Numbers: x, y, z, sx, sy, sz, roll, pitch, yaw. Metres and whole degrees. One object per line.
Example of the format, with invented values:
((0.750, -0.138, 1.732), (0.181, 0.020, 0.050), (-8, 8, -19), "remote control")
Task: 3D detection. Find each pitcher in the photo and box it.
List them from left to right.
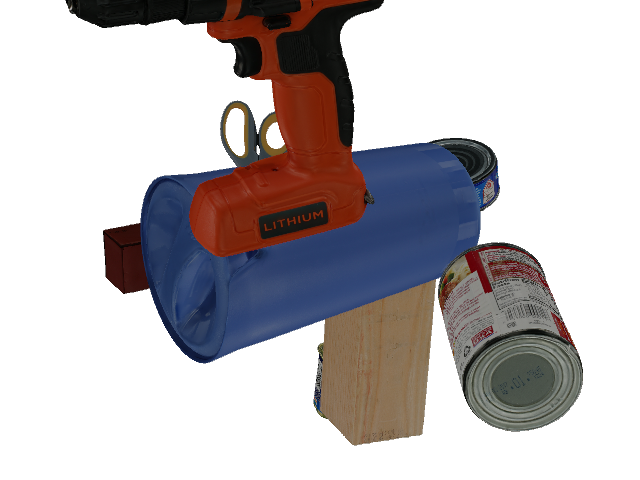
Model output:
((-0.008, -0.001, 0.807), (0.242, 0.145, 0.149), (-13, 39, -31), "pitcher")

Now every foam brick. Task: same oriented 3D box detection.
((-0.170, 0.014, 1.059), (0.078, 0.051, 0.053), (-12, 23, -28), "foam brick")

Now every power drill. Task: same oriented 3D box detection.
((-0.039, -0.084, 0.579), (0.184, 0.188, 0.057), (-13, 39, -18), "power drill")

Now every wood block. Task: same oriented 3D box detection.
((0.062, 0.105, 1.160), (0.090, 0.206, 0.091), (-4, 19, -23), "wood block")

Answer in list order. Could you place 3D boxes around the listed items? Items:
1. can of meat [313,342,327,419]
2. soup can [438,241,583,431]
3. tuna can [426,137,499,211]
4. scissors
((0.044, 0.178, 1.362), (0.102, 0.084, 0.057), (-1, 24, -17), "can of meat")
((0.109, 0.054, 0.622), (0.068, 0.068, 0.102), (0, 28, -2), "soup can")
((0.117, -0.057, 0.960), (0.086, 0.034, 0.086), (-7, 35, 5), "tuna can")
((-0.063, -0.065, 1.222), (0.096, 0.202, 0.016), (-11, -7, -13), "scissors")
